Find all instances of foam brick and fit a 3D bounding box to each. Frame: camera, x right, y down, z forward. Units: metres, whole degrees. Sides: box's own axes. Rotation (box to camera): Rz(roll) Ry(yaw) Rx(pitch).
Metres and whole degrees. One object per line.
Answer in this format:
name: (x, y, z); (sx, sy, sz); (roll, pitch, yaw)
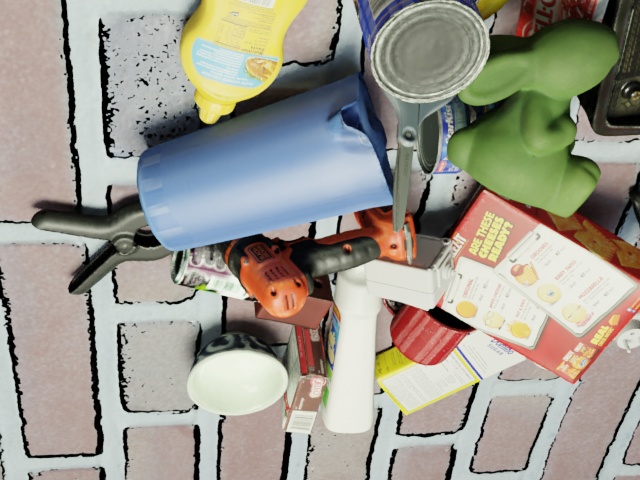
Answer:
foam brick: (-0.032, 0.063, 1.233); (0.078, 0.053, 0.051); (12, 130, -22)

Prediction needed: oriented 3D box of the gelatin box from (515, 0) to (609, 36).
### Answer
gelatin box: (0.225, -0.212, 0.995); (0.030, 0.073, 0.089); (-39, 152, -32)

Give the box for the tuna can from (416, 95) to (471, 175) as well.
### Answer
tuna can: (0.123, -0.108, 1.073); (0.033, 0.086, 0.086); (-2, 133, -11)

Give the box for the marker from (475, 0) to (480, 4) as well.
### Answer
marker: (0.135, -0.220, 0.990); (0.020, 0.020, 0.121); (9, 151, -18)

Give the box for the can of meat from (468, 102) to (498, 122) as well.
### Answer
can of meat: (0.197, -0.133, 1.083); (0.102, 0.057, 0.084); (-3, 131, -8)

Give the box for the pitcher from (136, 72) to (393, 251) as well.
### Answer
pitcher: (-0.049, -0.067, 1.066); (0.243, 0.145, 0.149); (-15, 122, 10)

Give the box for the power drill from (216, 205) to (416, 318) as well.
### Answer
power drill: (-0.007, 0.001, 1.125); (0.187, 0.185, 0.057); (-21, 125, -17)

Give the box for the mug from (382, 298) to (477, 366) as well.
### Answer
mug: (0.125, 0.089, 1.269); (0.117, 0.093, 0.082); (34, 131, 2)

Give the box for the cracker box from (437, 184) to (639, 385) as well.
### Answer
cracker box: (0.240, 0.040, 1.191); (0.213, 0.072, 0.164); (30, 126, 1)

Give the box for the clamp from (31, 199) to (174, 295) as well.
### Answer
clamp: (-0.219, -0.009, 1.144); (0.171, 0.039, 0.120); (-23, 138, 6)

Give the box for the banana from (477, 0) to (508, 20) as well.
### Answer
banana: (0.160, -0.282, 0.952); (0.070, 0.037, 0.198); (6, 135, 21)

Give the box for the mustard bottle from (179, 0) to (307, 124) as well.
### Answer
mustard bottle: (-0.077, -0.186, 0.984); (0.096, 0.058, 0.192); (10, 130, -18)

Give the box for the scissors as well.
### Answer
scissors: (0.099, -0.105, 1.010); (0.096, 0.202, 0.016); (-3, 164, -16)

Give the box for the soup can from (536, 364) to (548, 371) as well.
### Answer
soup can: (0.275, 0.109, 1.319); (0.068, 0.068, 0.102); (-26, 133, 15)

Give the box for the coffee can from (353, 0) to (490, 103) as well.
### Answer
coffee can: (0.083, -0.203, 0.938); (0.102, 0.140, 0.103); (-5, 134, -5)

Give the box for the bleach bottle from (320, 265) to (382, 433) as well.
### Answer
bleach bottle: (0.040, 0.109, 1.272); (0.068, 0.102, 0.251); (1, 125, -4)

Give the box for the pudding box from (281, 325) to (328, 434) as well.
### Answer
pudding box: (-0.022, 0.169, 1.310); (0.039, 0.090, 0.114); (6, 132, -13)

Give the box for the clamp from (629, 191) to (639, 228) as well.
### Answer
clamp: (0.393, 0.034, 1.288); (0.209, 0.036, 0.165); (23, 126, -28)

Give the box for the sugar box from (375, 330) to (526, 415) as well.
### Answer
sugar box: (0.162, 0.151, 1.356); (0.176, 0.048, 0.093); (-29, 131, 12)
